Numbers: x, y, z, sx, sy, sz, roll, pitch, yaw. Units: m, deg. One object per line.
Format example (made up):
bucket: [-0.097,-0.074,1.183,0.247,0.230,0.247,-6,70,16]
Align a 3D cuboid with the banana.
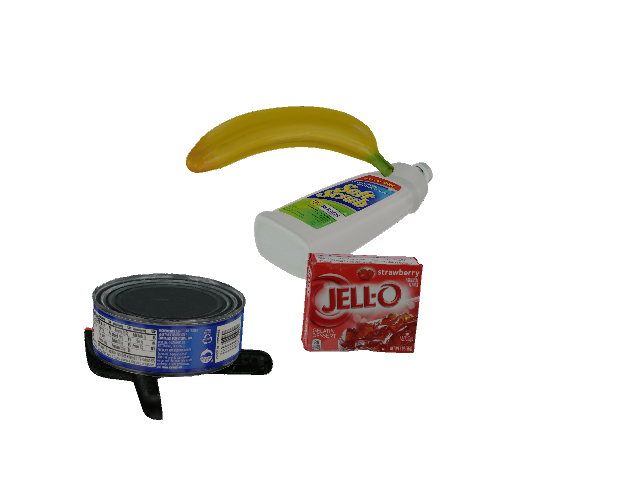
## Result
banana: [-0.029,-0.092,0.965,0.197,0.070,0.037,-2,-42,-20]

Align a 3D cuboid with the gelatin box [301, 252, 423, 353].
gelatin box: [0.032,0.049,0.836,0.089,0.073,0.030,2,14,-9]

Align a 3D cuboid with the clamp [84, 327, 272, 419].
clamp: [-0.177,0.128,1.091,0.210,0.036,0.164,10,17,32]

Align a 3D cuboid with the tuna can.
tuna can: [-0.086,0.047,0.605,0.086,0.034,0.086,4,14,-1]

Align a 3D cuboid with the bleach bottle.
bleach bottle: [0.042,-0.041,1.330,0.103,0.068,0.250,29,45,36]
